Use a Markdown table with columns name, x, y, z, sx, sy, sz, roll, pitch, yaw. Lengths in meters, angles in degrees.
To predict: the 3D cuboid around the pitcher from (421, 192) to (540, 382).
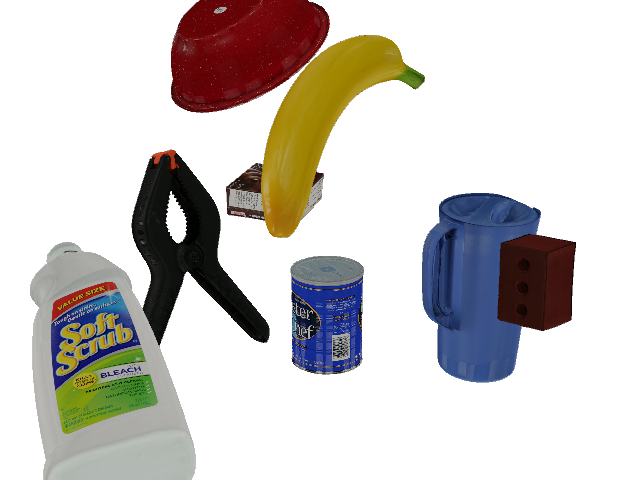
| name | x | y | z | sx | sy | sz | roll | pitch | yaw |
| --- | --- | --- | --- | --- | --- | --- | --- | --- | --- |
| pitcher | 0.211 | 0.067 | 1.440 | 0.149 | 0.243 | 0.145 | 4 | 21 | 7 |

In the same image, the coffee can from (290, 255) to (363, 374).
| name | x | y | z | sx | sy | sz | roll | pitch | yaw |
| --- | --- | --- | --- | --- | --- | --- | --- | --- | --- |
| coffee can | 0.009 | 0.104 | 1.511 | 0.103 | 0.140 | 0.103 | 0 | 19 | 0 |

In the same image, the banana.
| name | x | y | z | sx | sy | sz | roll | pitch | yaw |
| --- | --- | --- | --- | --- | --- | --- | --- | --- | --- |
| banana | 0.008 | -0.085 | 0.715 | 0.197 | 0.069 | 0.037 | -49 | 11 | -35 |

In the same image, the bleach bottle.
| name | x | y | z | sx | sy | sz | roll | pitch | yaw |
| --- | --- | --- | --- | --- | --- | --- | --- | --- | --- |
| bleach bottle | -0.172 | 0.084 | 0.783 | 0.102 | 0.068 | 0.251 | -15 | 39 | -17 |

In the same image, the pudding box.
| name | x | y | z | sx | sy | sz | roll | pitch | yaw |
| --- | --- | --- | --- | --- | --- | --- | --- | --- | --- |
| pudding box | -0.053 | -0.057 | 1.278 | 0.090 | 0.039 | 0.113 | 9 | 23 | 14 |

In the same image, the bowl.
| name | x | y | z | sx | sy | sz | roll | pitch | yaw |
| --- | --- | --- | --- | --- | --- | --- | --- | --- | --- |
| bowl | -0.076 | -0.187 | 0.958 | 0.162 | 0.162 | 0.055 | 0 | -44 | 36 |

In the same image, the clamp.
| name | x | y | z | sx | sy | sz | roll | pitch | yaw |
| --- | --- | --- | --- | --- | --- | --- | --- | --- | --- |
| clamp | -0.121 | 0.020 | 1.006 | 0.164 | 0.210 | 0.036 | -5 | -1 | -44 |

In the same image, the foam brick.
| name | x | y | z | sx | sy | sz | roll | pitch | yaw |
| --- | --- | --- | --- | --- | --- | --- | --- | --- | --- |
| foam brick | 0.201 | 0.038 | 0.993 | 0.053 | 0.078 | 0.051 | 12 | 20 | 41 |
